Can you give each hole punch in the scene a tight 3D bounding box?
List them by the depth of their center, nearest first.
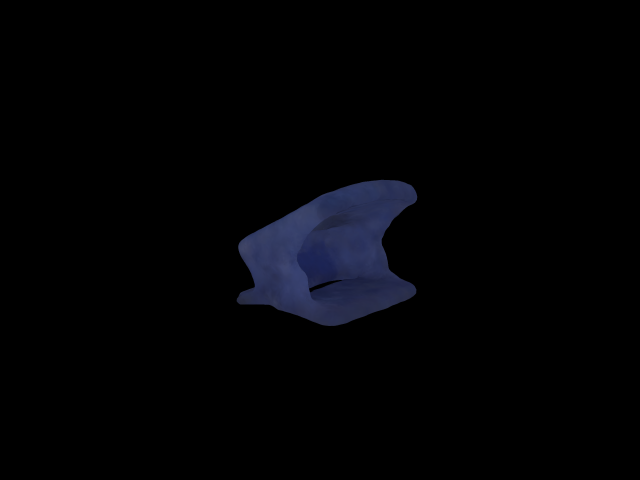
[{"bbox_3d":[0.004,0.001,0.400,0.100,0.091,0.109,11,17,42],"label":"hole punch"}]
